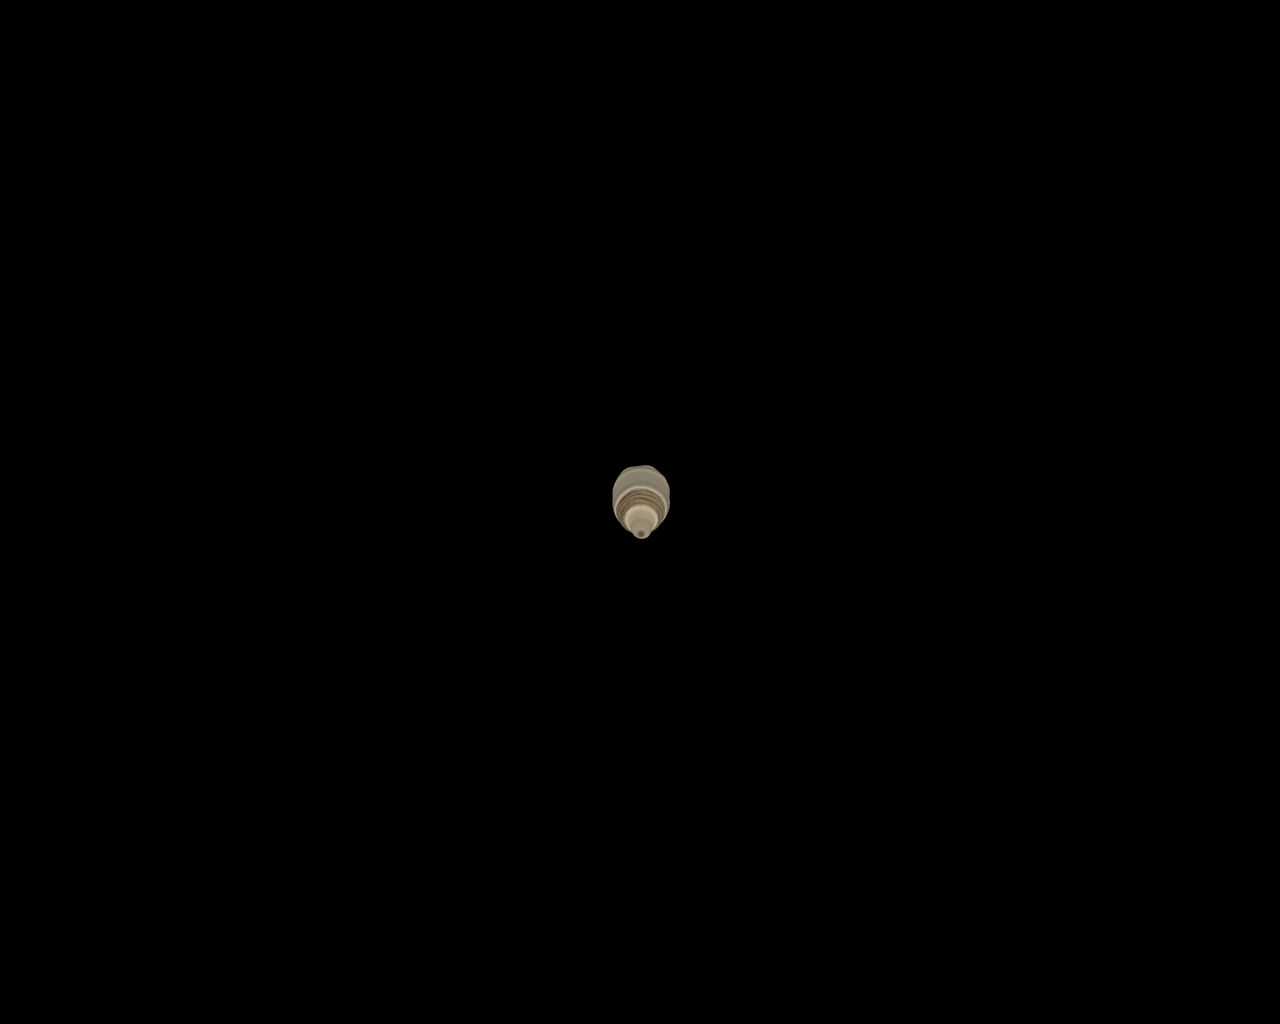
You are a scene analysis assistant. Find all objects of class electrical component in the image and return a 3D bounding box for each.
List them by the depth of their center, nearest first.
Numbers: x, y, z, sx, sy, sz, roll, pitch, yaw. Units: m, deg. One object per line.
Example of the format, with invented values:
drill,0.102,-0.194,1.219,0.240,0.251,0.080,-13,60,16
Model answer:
electrical component,0.001,-0.003,0.650,0.035,0.035,0.061,0,31,0
